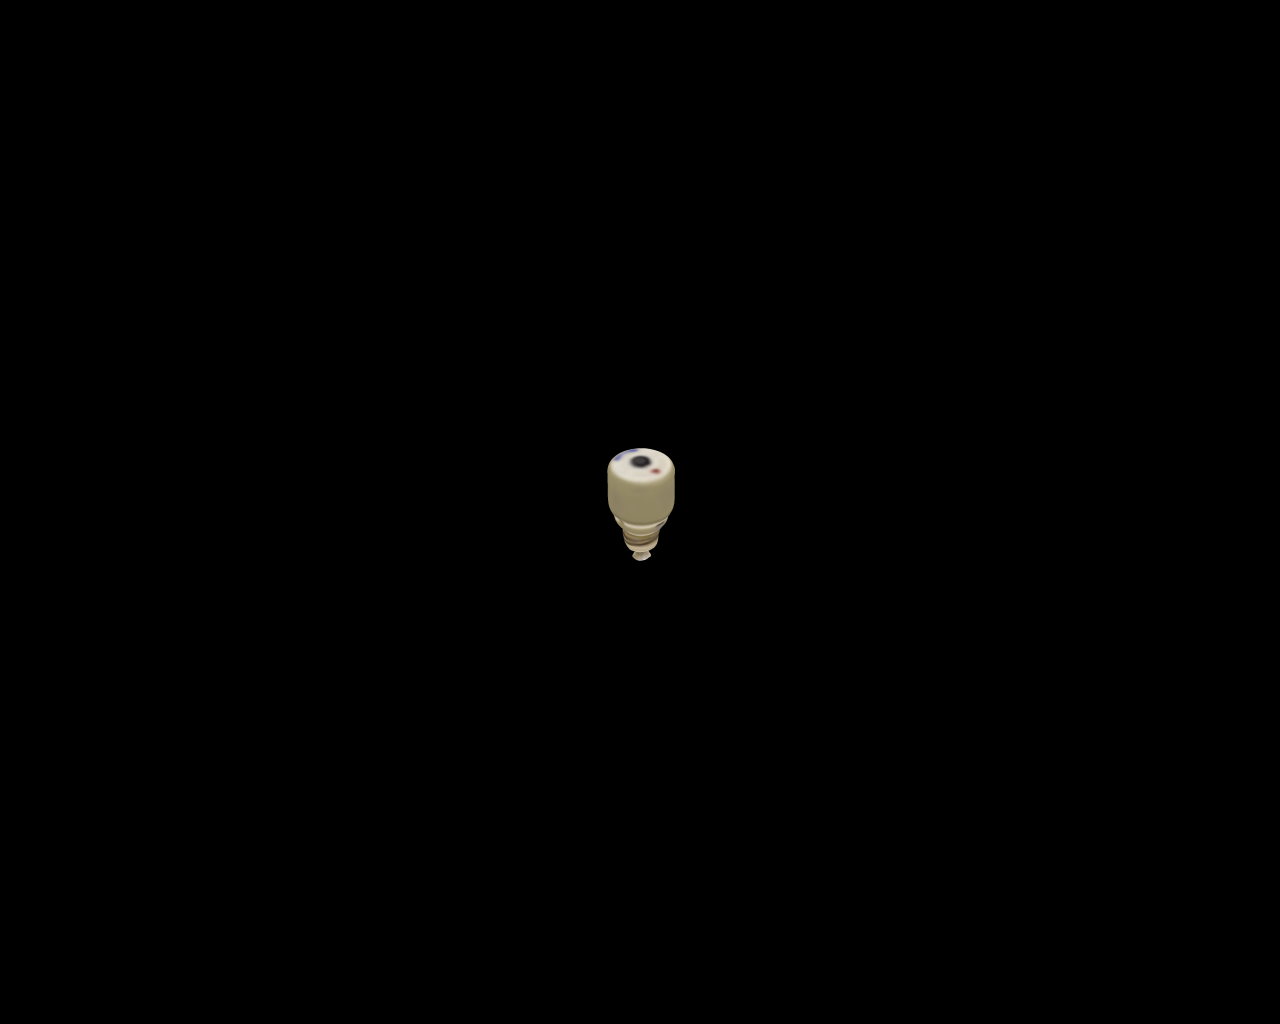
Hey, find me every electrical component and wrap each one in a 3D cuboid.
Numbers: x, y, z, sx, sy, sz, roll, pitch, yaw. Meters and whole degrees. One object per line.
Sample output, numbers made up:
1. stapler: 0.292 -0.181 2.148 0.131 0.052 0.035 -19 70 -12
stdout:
1. electrical component: 0.001 -0.003 0.650 0.040 0.078 0.040 0 37 0
